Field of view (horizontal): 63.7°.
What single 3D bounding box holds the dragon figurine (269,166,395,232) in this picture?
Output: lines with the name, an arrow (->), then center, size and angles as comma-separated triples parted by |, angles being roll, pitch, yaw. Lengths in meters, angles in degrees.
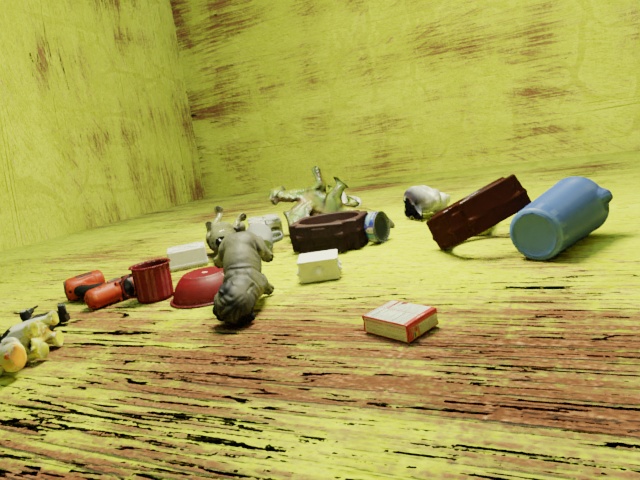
dragon figurine -> 0.005, -0.081, 1.613 | 0.414, 0.119, 0.246 | 34, 68, 25

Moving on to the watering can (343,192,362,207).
watering can -> 0.038, -0.109, 1.828 | 0.224, 0.103, 0.352 | -9, 14, 6

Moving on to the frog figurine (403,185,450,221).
frog figurine -> 0.353, -0.131, 1.661 | 0.160, 0.123, 0.136 | -24, -5, -17
